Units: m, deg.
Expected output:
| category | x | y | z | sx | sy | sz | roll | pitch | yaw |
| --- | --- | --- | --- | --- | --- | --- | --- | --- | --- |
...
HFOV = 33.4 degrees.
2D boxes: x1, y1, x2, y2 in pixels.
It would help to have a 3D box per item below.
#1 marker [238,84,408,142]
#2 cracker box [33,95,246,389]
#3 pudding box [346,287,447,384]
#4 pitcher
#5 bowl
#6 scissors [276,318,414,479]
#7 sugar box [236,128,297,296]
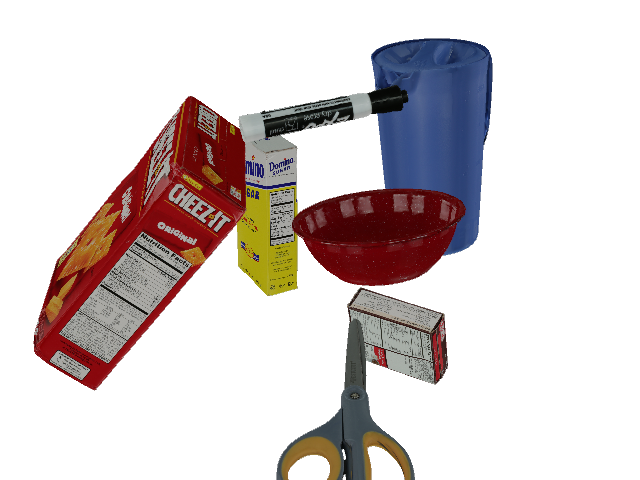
| category | x | y | z | sx | sy | sz | roll | pitch | yaw |
| --- | --- | --- | --- | --- | --- | --- | --- | --- | --- |
| marker | 0.003 | -0.090 | 0.751 | 0.121 | 0.020 | 0.020 | -13 | 2 | -8 |
| cracker box | -0.154 | -0.003 | 0.915 | 0.072 | 0.214 | 0.164 | 34 | 20 | -20 |
| pudding box | 0.090 | 0.111 | 1.242 | 0.114 | 0.090 | 0.039 | 15 | 46 | 26 |
| pitcher | 0.139 | -0.113 | 1.263 | 0.149 | 0.243 | 0.145 | -4 | 26 | 0 |
| bowl | 0.056 | 0.000 | 0.992 | 0.162 | 0.055 | 0.162 | -7 | 19 | 2 |
| scissors | 0.006 | 0.117 | 0.729 | 0.096 | 0.016 | 0.202 | -6 | 32 | -12 |
| sugar box | -0.063 | -0.035 | 1.222 | 0.048 | 0.176 | 0.093 | -14 | 27 | -24 |
